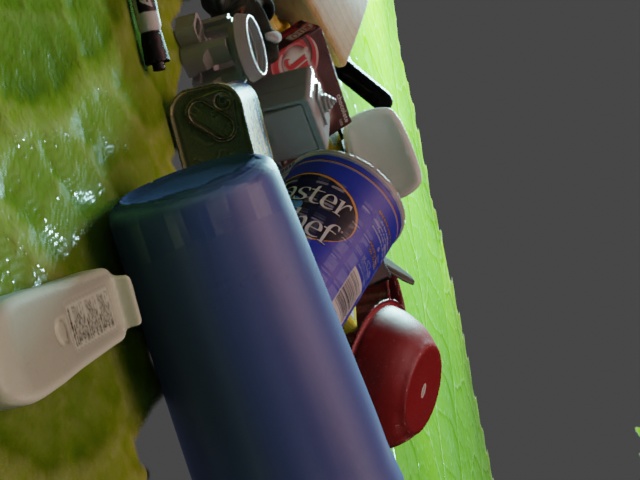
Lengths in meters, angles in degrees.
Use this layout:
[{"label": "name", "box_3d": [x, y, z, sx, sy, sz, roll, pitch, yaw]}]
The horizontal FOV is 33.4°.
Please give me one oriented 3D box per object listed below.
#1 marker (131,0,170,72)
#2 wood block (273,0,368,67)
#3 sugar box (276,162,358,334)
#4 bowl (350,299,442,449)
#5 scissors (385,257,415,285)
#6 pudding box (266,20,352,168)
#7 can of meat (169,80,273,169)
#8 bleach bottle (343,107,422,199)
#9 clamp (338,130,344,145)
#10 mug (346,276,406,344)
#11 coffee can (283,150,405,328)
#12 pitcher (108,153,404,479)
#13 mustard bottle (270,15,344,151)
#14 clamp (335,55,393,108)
[{"label": "marker", "box_3d": [-0.129, -0.181, 0.770, 0.020, 0.020, 0.121, -25, 103, -77]}, {"label": "wood block", "box_3d": [-0.025, -0.267, 1.092, 0.206, 0.091, 0.090, 47, 61, -68]}, {"label": "sugar box", "box_3d": [-0.007, 0.002, 1.049, 0.093, 0.048, 0.176, 45, 30, -42]}, {"label": "bowl", "box_3d": [0.078, 0.142, 1.057, 0.161, 0.055, 0.162, -32, 128, -55]}, {"label": "scissors", "box_3d": [0.046, -0.003, 1.089, 0.201, 0.016, 0.096, 10, 59, -64]}, {"label": "pudding box", "box_3d": [-0.027, -0.141, 1.026, 0.039, 0.090, 0.113, 34, -28, 47]}, {"label": "can of meat", "box_3d": [-0.072, -0.073, 0.836, 0.084, 0.057, 0.102, -57, 134, -76]}, {"label": "bleach bottle", "box_3d": [0.064, -0.099, 1.231, 0.251, 0.068, 0.102, -88, 158, -86]}, {"label": "clamp", "box_3d": [0.008, -0.146, 1.312, 0.210, 0.036, 0.164, -51, 128, -74]}, {"label": "mug", "box_3d": [0.049, 0.091, 1.161, 0.093, 0.081, 0.117, -23, 100, -77]}, {"label": "coffee can", "box_3d": [-0.009, 0.013, 0.811, 0.140, 0.103, 0.103, -56, 139, -37]}, {"label": "pitcher", "box_3d": [-0.047, 0.072, 0.684, 0.144, 0.149, 0.243, -41, 116, -57]}, {"label": "mustard bottle", "box_3d": [-0.028, -0.153, 1.107, 0.096, 0.058, 0.191, -81, 156, -49]}, {"label": "clamp", "box_3d": [0.018, -0.211, 1.268, 0.120, 0.039, 0.171, 23, 30, -33]}]
